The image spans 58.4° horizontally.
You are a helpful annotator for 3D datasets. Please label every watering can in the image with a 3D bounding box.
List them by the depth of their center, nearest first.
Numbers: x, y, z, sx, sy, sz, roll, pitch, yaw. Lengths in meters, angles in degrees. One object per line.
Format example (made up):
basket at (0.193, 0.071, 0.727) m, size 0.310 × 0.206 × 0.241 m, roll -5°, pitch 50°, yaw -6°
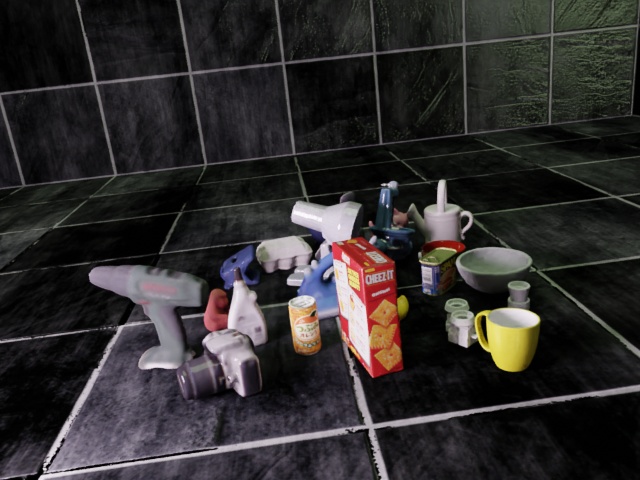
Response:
watering can at (0.328, -0.068, 1.573) m, size 0.173 × 0.194 × 0.101 m, roll -7°, pitch 19°, yaw -2°

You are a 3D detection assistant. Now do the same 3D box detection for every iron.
iron at (0.039, 0.084, 1.295) m, size 0.259 × 0.141 × 0.118 m, roll -16°, pitch 21°, yaw -28°

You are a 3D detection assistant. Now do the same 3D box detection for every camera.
camera at (-0.189, 0.221, 1.029) m, size 0.137 × 0.101 × 0.142 m, roll -15°, pitch 21°, yaw -25°

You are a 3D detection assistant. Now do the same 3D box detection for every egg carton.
egg carton at (-0.100, 0.038, 1.588) m, size 0.150 × 0.069 × 0.107 m, roll -12°, pitch 19°, yaw -16°

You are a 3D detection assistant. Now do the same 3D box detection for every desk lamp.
desk lamp at (0.013, 0.005, 1.425) m, size 0.202 × 0.214 × 0.118 m, roll 0°, pitch 20°, yaw 18°

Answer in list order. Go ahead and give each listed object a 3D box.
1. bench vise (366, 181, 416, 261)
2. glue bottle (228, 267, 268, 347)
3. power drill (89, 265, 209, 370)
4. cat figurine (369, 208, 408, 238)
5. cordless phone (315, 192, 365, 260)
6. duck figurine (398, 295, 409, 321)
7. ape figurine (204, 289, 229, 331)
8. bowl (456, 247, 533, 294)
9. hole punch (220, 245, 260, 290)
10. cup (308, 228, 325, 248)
bench vise at (0.175, -0.030, 1.469) m, size 0.121 × 0.220 × 0.208 m, roll 1°, pitch 20°, yaw 21°
glue bottle at (-0.154, 0.135, 1.156) m, size 0.078 × 0.173 × 0.037 m, roll -12°, pitch 20°, yaw -16°
power drill at (-0.325, 0.145, 1.124) m, size 0.229 × 0.208 × 0.075 m, roll -4°, pitch 19°, yaw 6°
cat figurine at (0.200, -0.036, 1.638) m, size 0.128 × 0.118 × 0.067 m, roll -6°, pitch 19°, yaw 0°
cordless phone at (0.053, -0.032, 1.566) m, size 0.093 × 0.185 × 0.148 m, roll 11°, pitch 25°, yaw 42°
duck figurine at (0.137, 0.128, 1.222) m, size 0.105 × 0.086 × 0.077 m, roll -10°, pitch 19°, yaw -12°
ape figurine at (-0.219, 0.152, 1.255) m, size 0.076 × 0.092 × 0.078 m, roll -3°, pitch 19°, yaw 11°
bowl at (0.397, 0.077, 1.309) m, size 0.167 × 0.075 × 0.167 m, roll -5°, pitch 19°, yaw 2°
hole punch at (-0.211, 0.069, 1.499) m, size 0.101 × 0.091 × 0.108 m, roll -8°, pitch 19°, yaw -5°
cup at (-0.002, -0.023, 1.697) m, size 0.117 × 0.095 × 0.092 m, roll 6°, pitch 22°, yaw 32°
